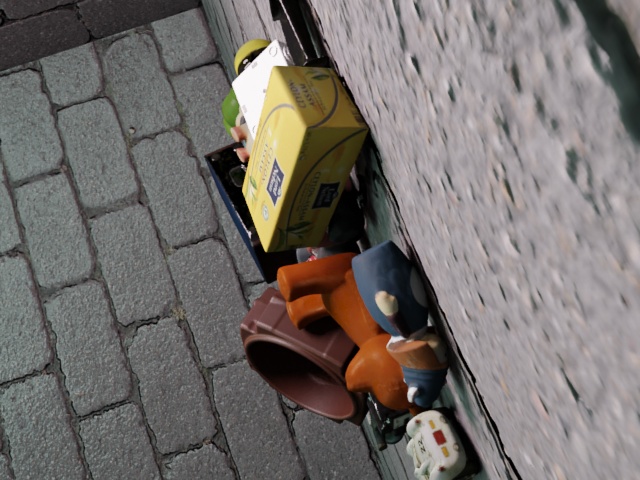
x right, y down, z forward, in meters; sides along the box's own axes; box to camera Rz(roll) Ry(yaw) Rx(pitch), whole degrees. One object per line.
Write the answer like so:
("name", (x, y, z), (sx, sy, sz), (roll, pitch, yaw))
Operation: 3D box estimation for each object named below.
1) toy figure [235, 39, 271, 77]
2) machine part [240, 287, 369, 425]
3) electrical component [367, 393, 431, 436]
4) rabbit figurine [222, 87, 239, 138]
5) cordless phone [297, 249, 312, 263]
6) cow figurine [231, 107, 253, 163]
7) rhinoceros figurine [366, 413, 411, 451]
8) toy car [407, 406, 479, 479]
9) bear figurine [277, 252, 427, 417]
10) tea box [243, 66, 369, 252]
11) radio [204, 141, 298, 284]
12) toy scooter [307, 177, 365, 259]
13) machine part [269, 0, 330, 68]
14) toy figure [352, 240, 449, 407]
("toy figure", (-0.057, -0.193, 0.716), (0.089, 0.082, 0.180), (71, 178, -58))
("machine part", (-0.010, 0.169, 0.771), (0.201, 0.087, 0.201), (23, 143, 19))
("electrical component", (0.102, 0.211, 0.687), (0.119, 0.075, 0.048), (73, 173, -59))
("rabbit figurine", (-0.115, -0.246, 1.129), (0.170, 0.121, 0.159), (51, 165, 6))
("cordless phone", (-0.003, -0.003, 0.904), (0.184, 0.089, 0.146), (-110, 3, -48))
("cow figurine", (-0.073, -0.170, 0.863), (0.195, 0.127, 0.085), (46, 155, 37))
("rhinoceros figurine", (0.108, 0.282, 0.889), (0.190, 0.073, 0.112), (77, 170, -52))
("toy car", (0.130, 0.245, 0.601), (0.201, 0.056, 0.074), (78, 170, -56))
("bear figurine", (0.042, 0.115, 0.613), (0.120, 0.132, 0.196), (81, 170, -60))
("tea box", (-0.023, -0.077, 0.545), (0.098, 0.068, 0.169), (65, 148, 35))
("radio", (-0.114, -0.051, 0.908), (0.230, 0.073, 0.131), (57, 167, 30))
("toy scooter", (0.008, -0.043, 0.671), (0.183, 0.075, 0.135), (92, 158, -70))
("machine part", (-0.028, -0.222, 0.547), (0.084, 0.039, 0.139), (140, 111, -79))
("toy figure", (0.078, 0.078, 0.490), (0.058, 0.064, 0.154), (-24, 91, 47))
